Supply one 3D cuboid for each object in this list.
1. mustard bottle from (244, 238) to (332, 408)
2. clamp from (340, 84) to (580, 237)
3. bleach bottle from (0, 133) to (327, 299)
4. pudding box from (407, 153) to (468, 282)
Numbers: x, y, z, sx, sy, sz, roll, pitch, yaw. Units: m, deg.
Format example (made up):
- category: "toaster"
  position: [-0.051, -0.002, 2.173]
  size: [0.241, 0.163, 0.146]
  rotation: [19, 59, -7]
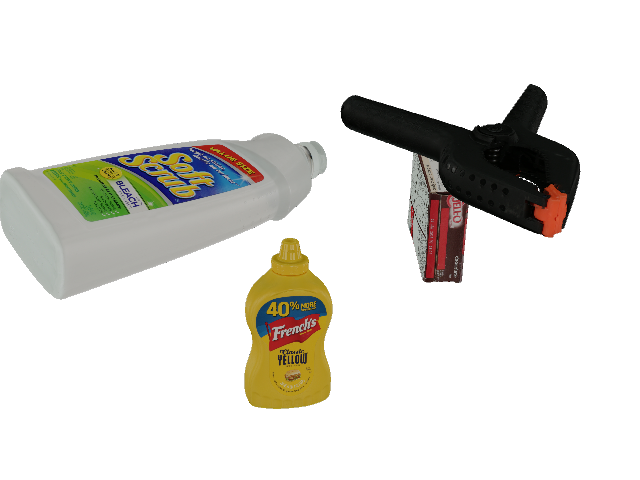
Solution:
- category: "mustard bottle"
  position: [-0.035, 0.090, 1.180]
  size: [0.096, 0.192, 0.058]
  rotation: [-3, 20, -12]
- category: "clamp"
  position: [0.108, -0.062, 0.741]
  size: [0.164, 0.036, 0.210]
  rotation: [-3, 29, -8]
- category: "bleach bottle"
  position: [-0.106, -0.037, 0.811]
  size: [0.250, 0.068, 0.103]
  rotation: [-20, 50, -34]
- category: "pudding box"
  position: [0.104, -0.029, 0.944]
  size: [0.039, 0.090, 0.113]
  rotation: [-1, 30, -4]
